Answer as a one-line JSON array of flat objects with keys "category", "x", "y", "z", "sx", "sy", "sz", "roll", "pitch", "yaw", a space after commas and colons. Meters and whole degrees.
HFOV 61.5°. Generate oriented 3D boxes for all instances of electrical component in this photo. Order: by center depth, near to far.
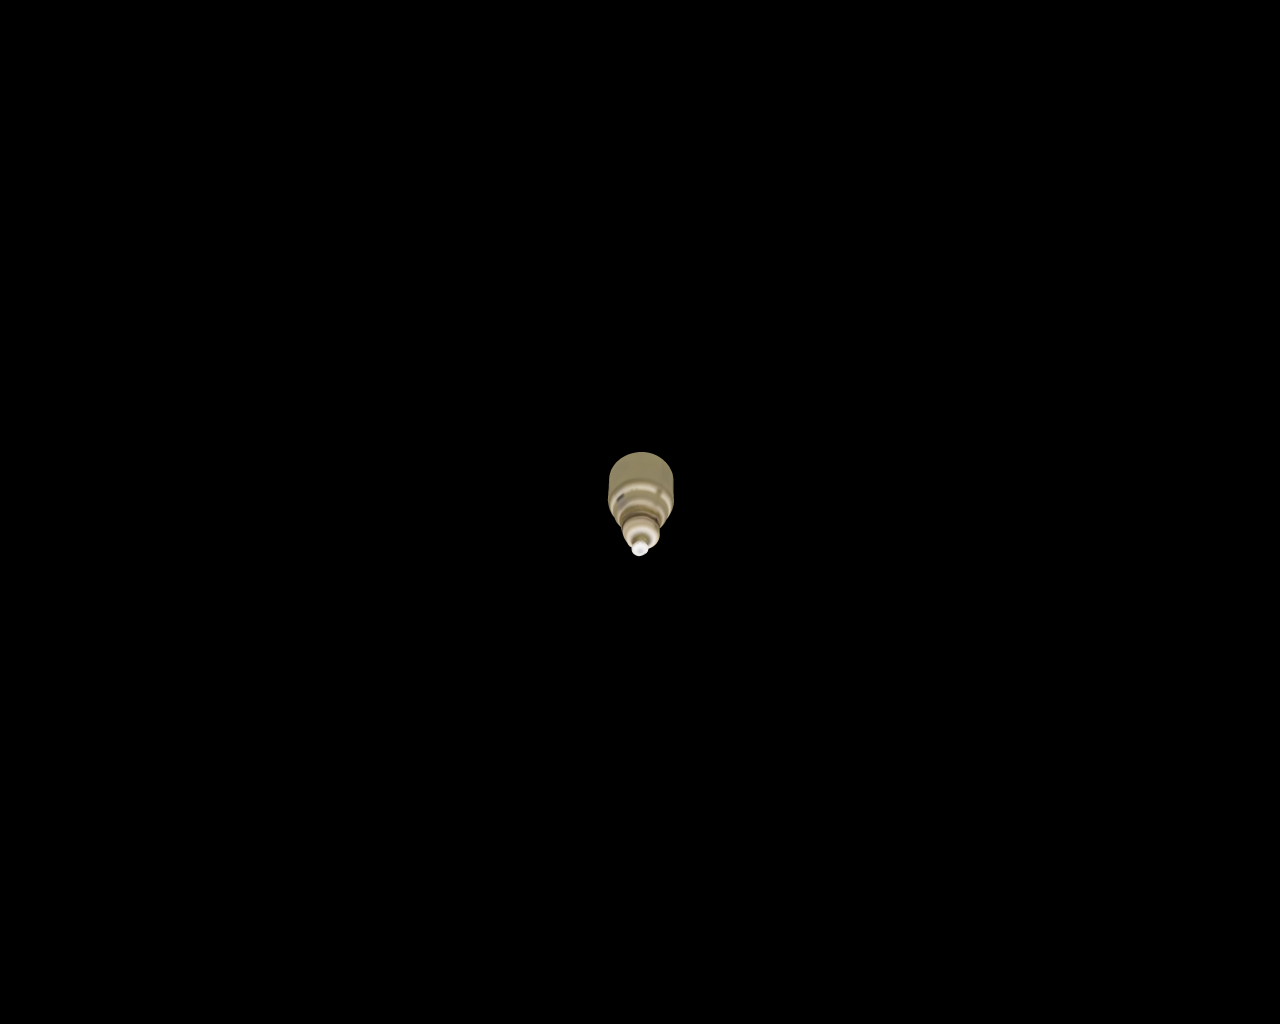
[{"category": "electrical component", "x": 0.001, "y": -0.003, "z": 0.650, "sx": 0.040, "sy": 0.040, "sz": 0.078, "roll": 0, "pitch": 41, "yaw": 0}]
